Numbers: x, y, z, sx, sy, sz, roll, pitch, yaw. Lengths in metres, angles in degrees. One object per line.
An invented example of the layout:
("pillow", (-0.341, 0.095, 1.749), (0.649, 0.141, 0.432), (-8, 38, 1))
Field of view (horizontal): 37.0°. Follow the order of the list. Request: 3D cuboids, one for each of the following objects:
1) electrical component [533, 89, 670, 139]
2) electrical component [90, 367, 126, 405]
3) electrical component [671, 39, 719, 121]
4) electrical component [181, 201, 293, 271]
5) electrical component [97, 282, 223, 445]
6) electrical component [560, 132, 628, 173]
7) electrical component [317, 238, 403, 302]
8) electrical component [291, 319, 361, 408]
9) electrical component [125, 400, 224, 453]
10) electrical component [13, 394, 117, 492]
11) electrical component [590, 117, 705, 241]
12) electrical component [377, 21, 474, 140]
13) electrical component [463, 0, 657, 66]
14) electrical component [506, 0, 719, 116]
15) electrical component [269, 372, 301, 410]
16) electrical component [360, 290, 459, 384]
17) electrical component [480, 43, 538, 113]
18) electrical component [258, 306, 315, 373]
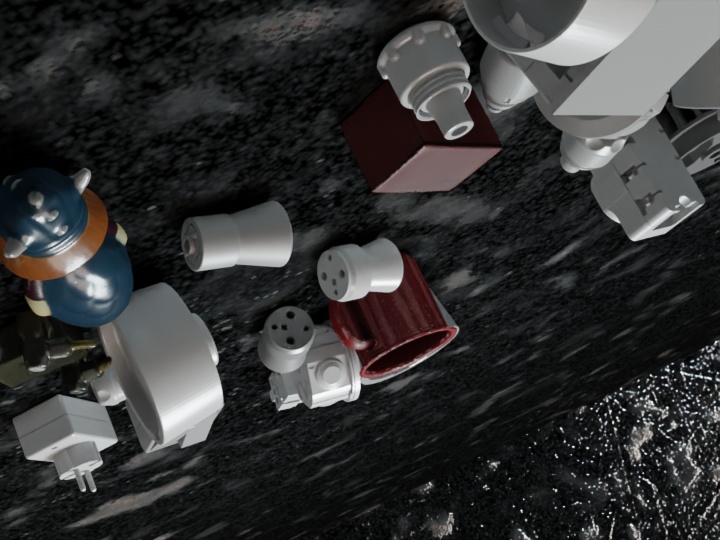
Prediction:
("electrical component", (0.150, -0.120, 0.664), (0.080, 0.080, 0.051), (-33, 166, 24))
("electrical component", (-0.185, 0.084, 0.864), (0.061, 0.035, 0.035), (-22, 163, -20))
("electrical component", (0.262, -0.132, 0.725), (0.108, 0.060, 0.108), (-5, -167, 1))
("electrical component", (-0.082, -0.020, 0.696), (0.065, 0.044, 0.044), (-9, 156, -31))
("electrical component", (-0.135, 0.060, 0.751), (0.060, 0.108, 0.108), (-25, 164, -22))
("electrical component", (0.174, -0.096, 0.823), (0.043, 0.043, 0.062), (-18, 162, -23))
("electrical component", (0.000, 0.000, 0.858), (0.055, 0.045, 0.045), (-11, 158, -38))
("electrical component", (-0.034, 0.089, 1.012), (0.051, 0.080, 0.080), (-14, 160, -18))
("electrical component", (-0.162, 0.118, 0.949), (0.062, 0.061, 0.096), (-16, 160, -29))
("electrical component", (-0.243, 0.153, 0.913), (0.047, 0.075, 0.083), (-28, 163, 6))
("electrical component", (0.229, -0.074, 0.883), (0.050, 0.089, 0.055), (-13, 159, -36))
("electrical component", (0.041, -0.102, 0.591), (0.048, 0.062, 0.048), (-23, 162, -8))
("electrical component", (0.094, -0.144, 0.492), (0.064, 0.099, 0.099), (-4, 153, -37))
("electrical component", (0.166, -0.165, 0.542), (0.105, 0.060, 0.186), (-9, 148, -50))
("electrical component", (-0.059, 0.116, 1.113), (0.055, 0.048, 0.066), (-9, 157, -23))
("electrical component", (0.034, 0.058, 1.041), (0.108, 0.060, 0.108), (-27, 163, -9))
("electrical component", (0.091, -0.120, 0.646), (0.040, 0.040, 0.078), (-20, 162, -17))
("electrical component", (-0.065, 0.061, 0.944), (0.045, 0.045, 0.055), (-19, 161, -20))
